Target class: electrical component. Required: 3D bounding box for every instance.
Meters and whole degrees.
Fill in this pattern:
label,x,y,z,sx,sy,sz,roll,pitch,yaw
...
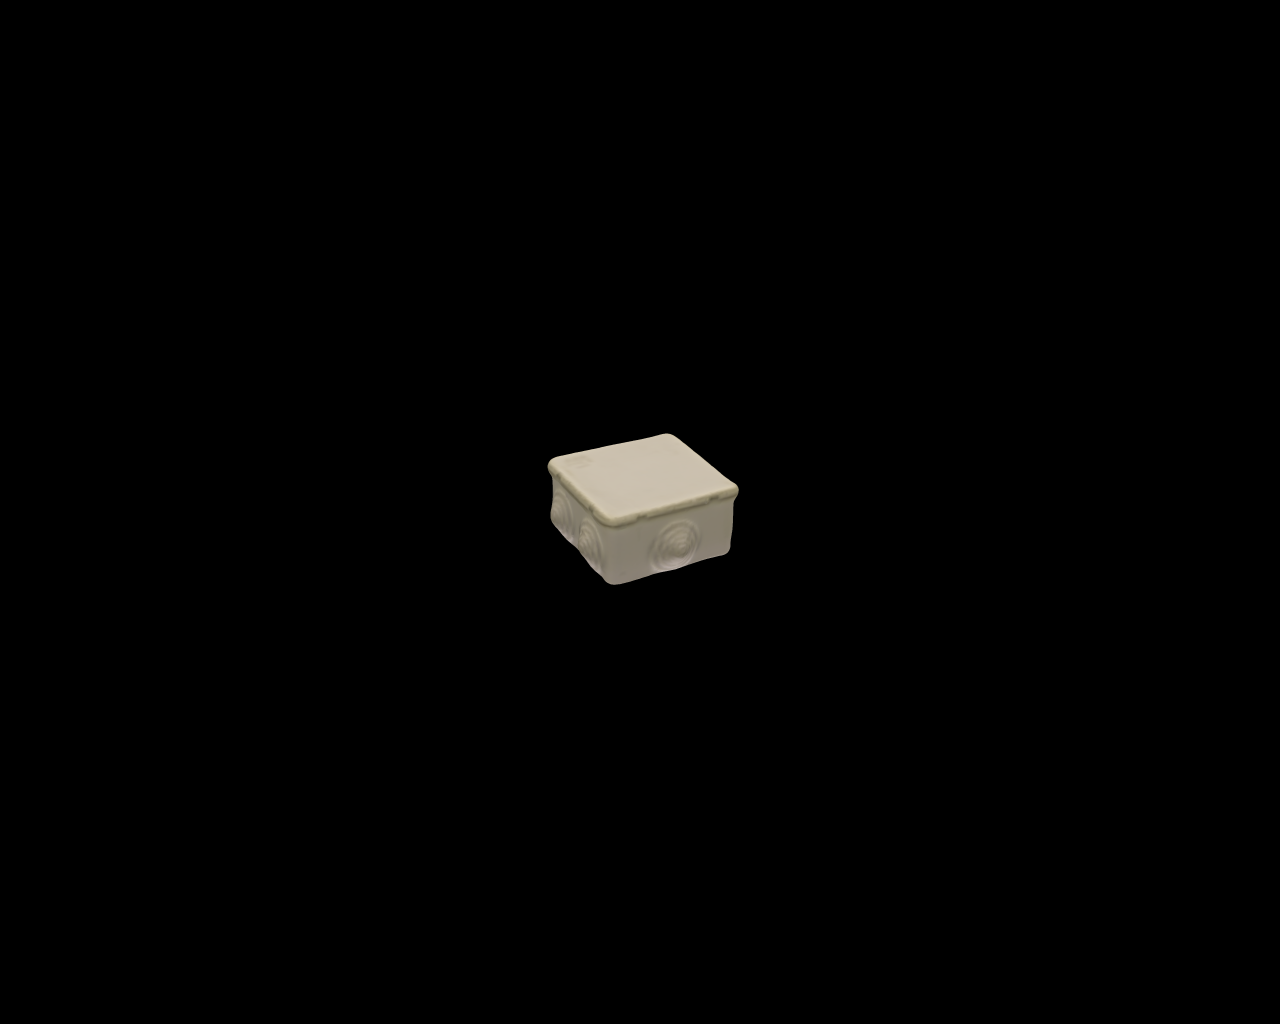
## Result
label,x,y,z,sx,sy,sz,roll,pitch,yaw
electrical component,0.001,-0.003,0.650,0.100,0.048,0.100,-14,32,-24
